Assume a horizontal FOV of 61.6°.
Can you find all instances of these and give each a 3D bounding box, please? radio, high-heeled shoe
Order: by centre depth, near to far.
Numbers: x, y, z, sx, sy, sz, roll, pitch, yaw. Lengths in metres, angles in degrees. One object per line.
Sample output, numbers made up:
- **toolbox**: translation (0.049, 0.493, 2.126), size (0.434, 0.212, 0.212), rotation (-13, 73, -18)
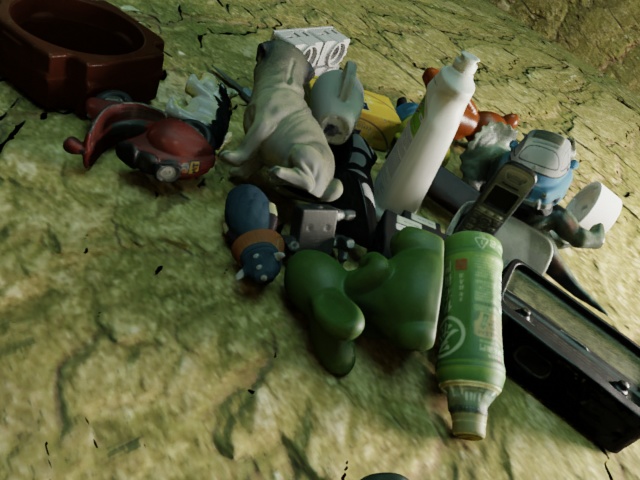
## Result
- **radio**: translation (0.298, 0.135, 0.656), size (0.230, 0.073, 0.131), rotation (38, 38, 17)
- **high-heeled shoe**: translation (0.061, -0.072, 0.784), size (0.145, 0.086, 0.249), rotation (16, 42, -41)

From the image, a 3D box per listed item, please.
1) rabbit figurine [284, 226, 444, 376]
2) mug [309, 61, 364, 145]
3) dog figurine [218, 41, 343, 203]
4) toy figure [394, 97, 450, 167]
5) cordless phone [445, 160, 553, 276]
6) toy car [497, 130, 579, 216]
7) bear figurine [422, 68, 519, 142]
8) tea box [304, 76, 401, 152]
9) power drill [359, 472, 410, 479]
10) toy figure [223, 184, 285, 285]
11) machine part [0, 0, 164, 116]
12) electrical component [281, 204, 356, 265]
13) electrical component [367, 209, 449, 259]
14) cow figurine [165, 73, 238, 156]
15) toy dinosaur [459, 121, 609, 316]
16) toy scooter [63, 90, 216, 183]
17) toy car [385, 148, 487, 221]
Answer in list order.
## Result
- **rabbit figurine**: translation (0.039, 0.068, 0.582), size (0.170, 0.121, 0.159), rotation (10, 43, 9)
- **mug**: translation (0.028, -0.192, 0.768), size (0.081, 0.109, 0.107), rotation (21, 43, -14)
- **dog figurine**: translation (-0.027, -0.157, 0.703), size (0.172, 0.190, 0.121), rotation (23, -8, -6)
- **toy figure**: translation (0.178, -0.195, 0.987), size (0.089, 0.082, 0.180), rotation (37, 17, -39)
- **cordless phone**: translation (0.261, -0.018, 0.726), size (0.147, 0.184, 0.089), rotation (29, 47, 6)
- **toy car**: translation (0.313, -0.108, 0.781), size (0.109, 0.102, 0.161), rotation (24, 32, 21)
- **bear figurine**: translation (0.289, -0.251, 1.093), size (0.196, 0.120, 0.132), rotation (11, 35, -22)
- **tea box**: translation (0.048, -0.227, 0.959), size (0.169, 0.068, 0.098), rotation (10, 38, -22)
- **power drill**: translation (0.091, 0.284, 0.355), size (0.207, 0.085, 0.232), rotation (13, 35, -5)
- **toy figure**: translation (-0.073, -0.003, 0.616), size (0.057, 0.064, 0.155), rotation (27, 29, -39)
- **machine part**: translation (-0.342, -0.266, 0.760), size (0.201, 0.087, 0.201), rotation (36, 39, 14)
- **electrical component**: translation (-0.002, -0.003, 0.658), size (0.102, 0.078, 0.045), rotation (6, 18, -32)
- **electrical component**: translation (0.124, 0.020, 0.709), size (0.115, 0.058, 0.134), rotation (25, 36, -6)
- **cow figurine**: translation (-0.162, -0.188, 0.785), size (0.098, 0.068, 0.167), rotation (27, 39, -9)
- **toy dinosaur**: translation (0.338, -0.060, 0.894), size (0.192, 0.131, 0.405), rotation (-1, 48, 4)
- **toy scooter**: translation (-0.227, -0.119, 0.657), size (0.184, 0.075, 0.135), rotation (26, 36, 5)
- **toy car**: translation (0.195, -0.088, 0.869), size (0.202, 0.053, 0.089), rotation (38, 82, 19)
